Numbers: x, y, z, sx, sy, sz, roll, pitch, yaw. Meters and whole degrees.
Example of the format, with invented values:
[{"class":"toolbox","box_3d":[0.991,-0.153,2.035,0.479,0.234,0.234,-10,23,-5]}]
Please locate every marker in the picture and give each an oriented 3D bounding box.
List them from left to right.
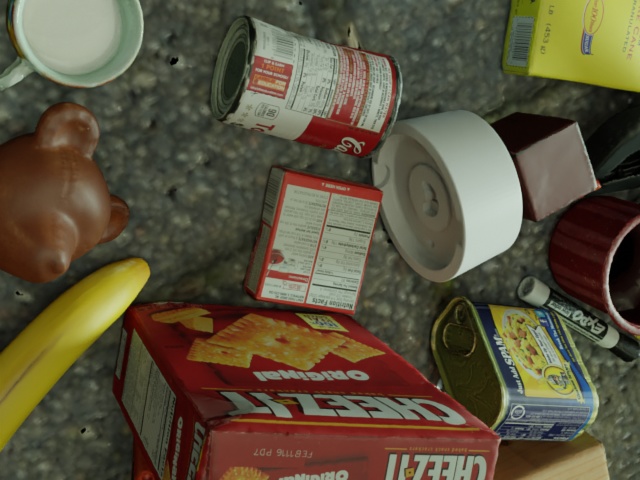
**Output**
[{"class":"marker","box_3d":[0.199,0.062,0.806,0.121,0.020,0.020,30,91,-24]}]

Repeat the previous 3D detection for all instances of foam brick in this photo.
[{"class":"foam brick","box_3d":[0.140,-0.051,0.726,0.053,0.078,0.051,-27,109,-14]}]

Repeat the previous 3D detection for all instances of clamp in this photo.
[{"class":"clamp","box_3d":[0.260,-0.078,0.758,0.172,0.039,0.120,-31,138,25]}]

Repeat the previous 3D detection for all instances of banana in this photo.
[{"class":"banana","box_3d":[-0.172,0.080,0.630,0.037,0.070,0.197,37,76,3]}]

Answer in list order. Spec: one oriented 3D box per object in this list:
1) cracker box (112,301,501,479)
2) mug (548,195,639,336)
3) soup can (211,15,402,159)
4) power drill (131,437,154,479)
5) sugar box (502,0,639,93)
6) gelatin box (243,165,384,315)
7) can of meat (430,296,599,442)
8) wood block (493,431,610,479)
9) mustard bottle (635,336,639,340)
[{"class":"cracker box","box_3d":[-0.019,0.099,0.625,0.164,0.214,0.072,5,101,-22]},{"class":"mug","box_3d":[0.227,0.005,0.770,0.117,0.082,0.093,-48,114,-5]},{"class":"soup can","box_3d":[-0.009,-0.095,0.664,0.102,0.069,0.068,12,98,-23]},{"class":"power drill","box_3d":[-0.024,0.160,0.666,0.187,0.184,0.057,5,100,-12]},{"class":"sugar box","box_3d":[0.218,-0.151,0.750,0.176,0.048,0.093,5,102,-20]},{"class":"gelatin box","box_3d":[-0.005,0.001,0.709,0.073,0.030,0.089,10,99,-24]},{"class":"can of meat","box_3d":[0.135,0.092,0.746,0.083,0.102,0.058,6,136,-25]},{"class":"wood block","box_3d":[0.098,0.204,0.763,0.205,0.091,0.090,-19,108,-16]},{"class":"mustard bottle","box_3d":[0.308,-0.005,0.811,0.096,0.058,0.192,12,98,-19]}]
